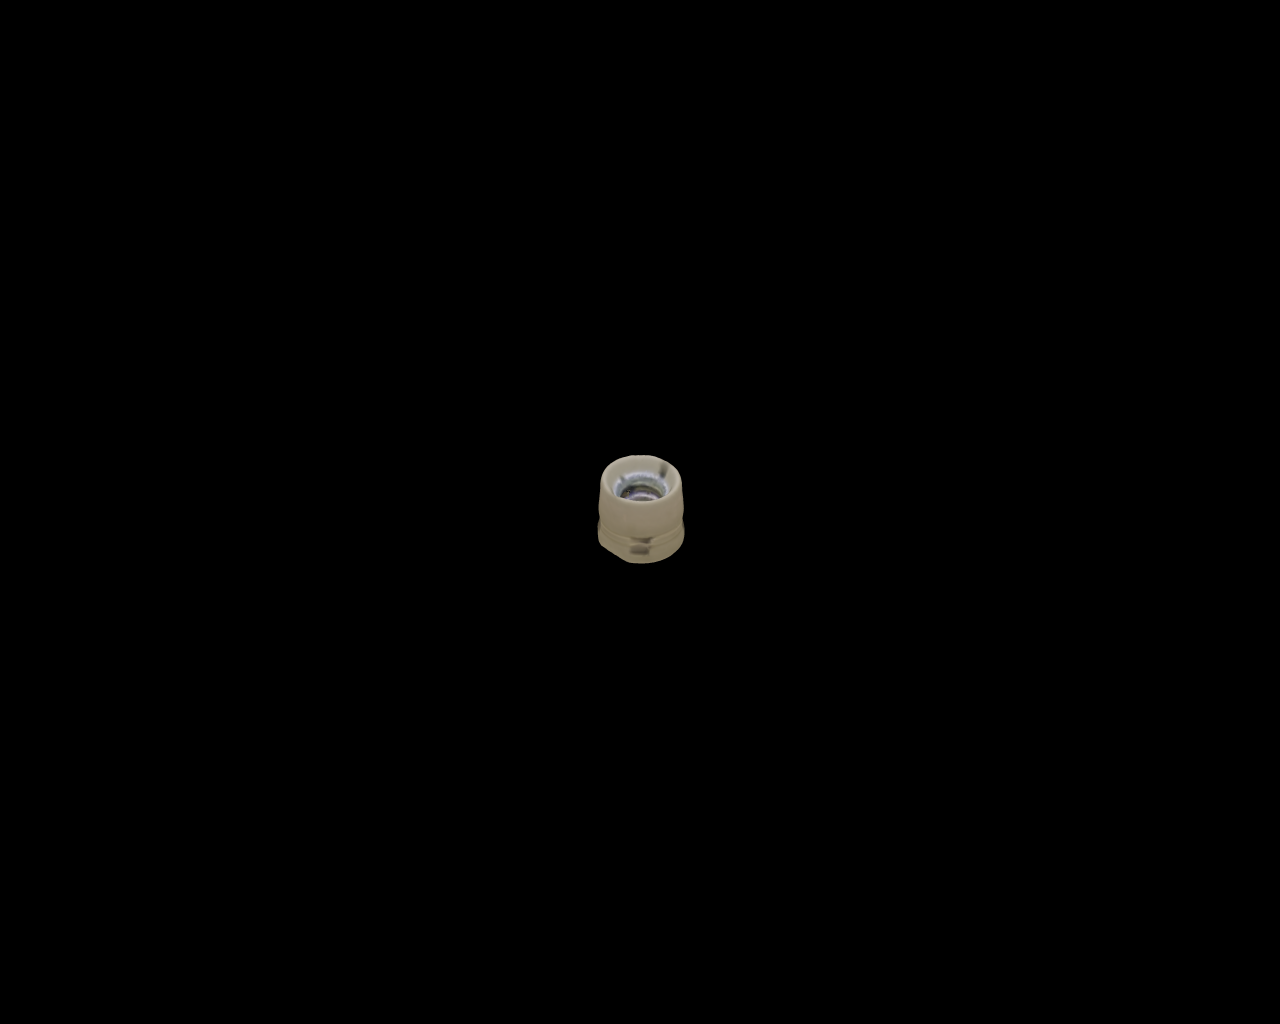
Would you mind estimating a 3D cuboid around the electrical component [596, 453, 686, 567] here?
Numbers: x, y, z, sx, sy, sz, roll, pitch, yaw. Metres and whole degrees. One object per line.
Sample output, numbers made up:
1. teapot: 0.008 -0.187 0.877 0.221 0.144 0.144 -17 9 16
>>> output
1. electrical component: 0.001 -0.003 0.650 0.055 0.047 0.055 0 40 0
